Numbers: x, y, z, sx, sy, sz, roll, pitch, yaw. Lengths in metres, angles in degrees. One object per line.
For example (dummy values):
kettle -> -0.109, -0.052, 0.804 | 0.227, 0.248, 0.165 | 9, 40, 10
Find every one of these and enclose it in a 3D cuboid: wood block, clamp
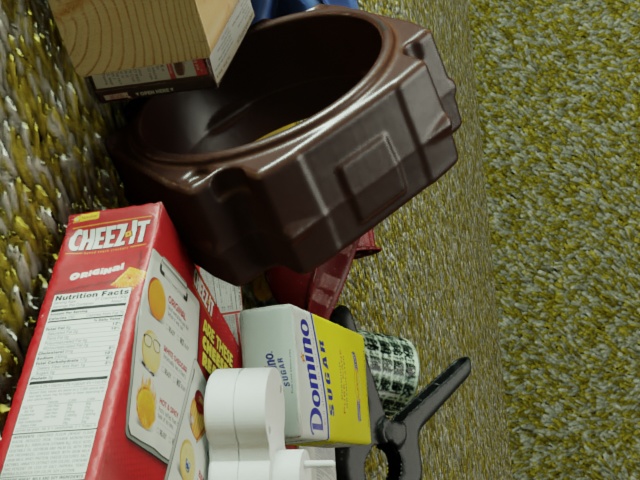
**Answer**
wood block -> -0.100, -0.199, 0.698 | 0.206, 0.091, 0.090 | -74, 155, -53
clamp -> 0.053, 0.173, 1.003 | 0.164, 0.036, 0.210 | 30, 65, -21

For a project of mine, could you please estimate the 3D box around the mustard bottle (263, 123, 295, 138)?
mustard bottle -> -0.067, -0.035, 0.853 | 0.191, 0.058, 0.096 | -54, 162, -66

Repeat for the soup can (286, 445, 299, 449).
soup can -> -0.050, 0.159, 0.832 | 0.068, 0.068, 0.102 | 31, 53, -70

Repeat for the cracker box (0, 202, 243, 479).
cracker box -> -0.112, 0.112, 0.624 | 0.164, 0.072, 0.213 | 69, 20, -47

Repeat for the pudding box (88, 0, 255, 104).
pudding box -> -0.101, -0.139, 0.730 | 0.113, 0.090, 0.039 | -76, 154, -50

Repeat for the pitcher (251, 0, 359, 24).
pitcher -> -0.027, -0.191, 0.927 | 0.242, 0.149, 0.145 | -57, 133, -71

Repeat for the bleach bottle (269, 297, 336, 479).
bleach bottle -> -0.020, 0.146, 0.960 | 0.102, 0.068, 0.251 | 63, 23, -56

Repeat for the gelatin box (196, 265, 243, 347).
gelatin box -> -0.086, 0.056, 0.815 | 0.089, 0.030, 0.073 | 2, 80, -74

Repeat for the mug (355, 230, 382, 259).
mug -> 0.001, -0.020, 1.077 | 0.117, 0.093, 0.081 | -4, 81, -38

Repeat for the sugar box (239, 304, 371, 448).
sugar box -> -0.006, 0.107, 0.798 | 0.176, 0.048, 0.093 | 35, 48, -70

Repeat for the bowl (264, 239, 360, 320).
bowl -> -0.006, 0.001, 0.919 | 0.162, 0.055, 0.162 | 18, 90, -79

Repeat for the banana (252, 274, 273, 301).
banana -> -0.044, -0.034, 0.998 | 0.069, 0.037, 0.198 | 18, 63, -52
